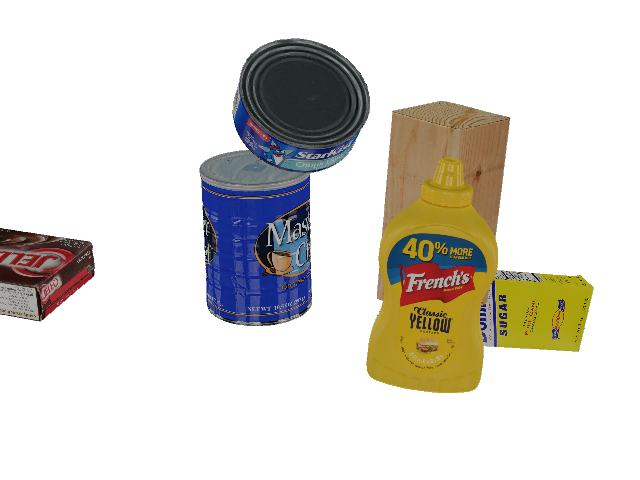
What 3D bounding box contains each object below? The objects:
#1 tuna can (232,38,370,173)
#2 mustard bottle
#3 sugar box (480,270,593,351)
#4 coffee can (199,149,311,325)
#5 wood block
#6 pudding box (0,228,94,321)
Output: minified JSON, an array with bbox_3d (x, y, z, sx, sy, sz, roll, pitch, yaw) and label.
[{"bbox_3d":[-0.013,-0.087,0.690,0.086,0.086,0.034,0,-29,-16],"label":"tuna can"},{"bbox_3d":[0.094,0.027,0.870,0.096,0.192,0.058,7,18,6],"label":"mustard bottle"},{"bbox_3d":[0.245,0.087,1.339,0.176,0.093,0.048,3,19,-14],"label":"sugar box"},{"bbox_3d":[-0.060,-0.004,1.008,0.103,0.140,0.103,0,22,0],"label":"coffee can"},{"bbox_3d":[0.127,-0.031,1.115,0.090,0.206,0.090,21,26,39],"label":"wood block"},{"bbox_3d":[-0.261,0.026,0.899,0.114,0.039,0.090,6,24,17],"label":"pudding box"}]
